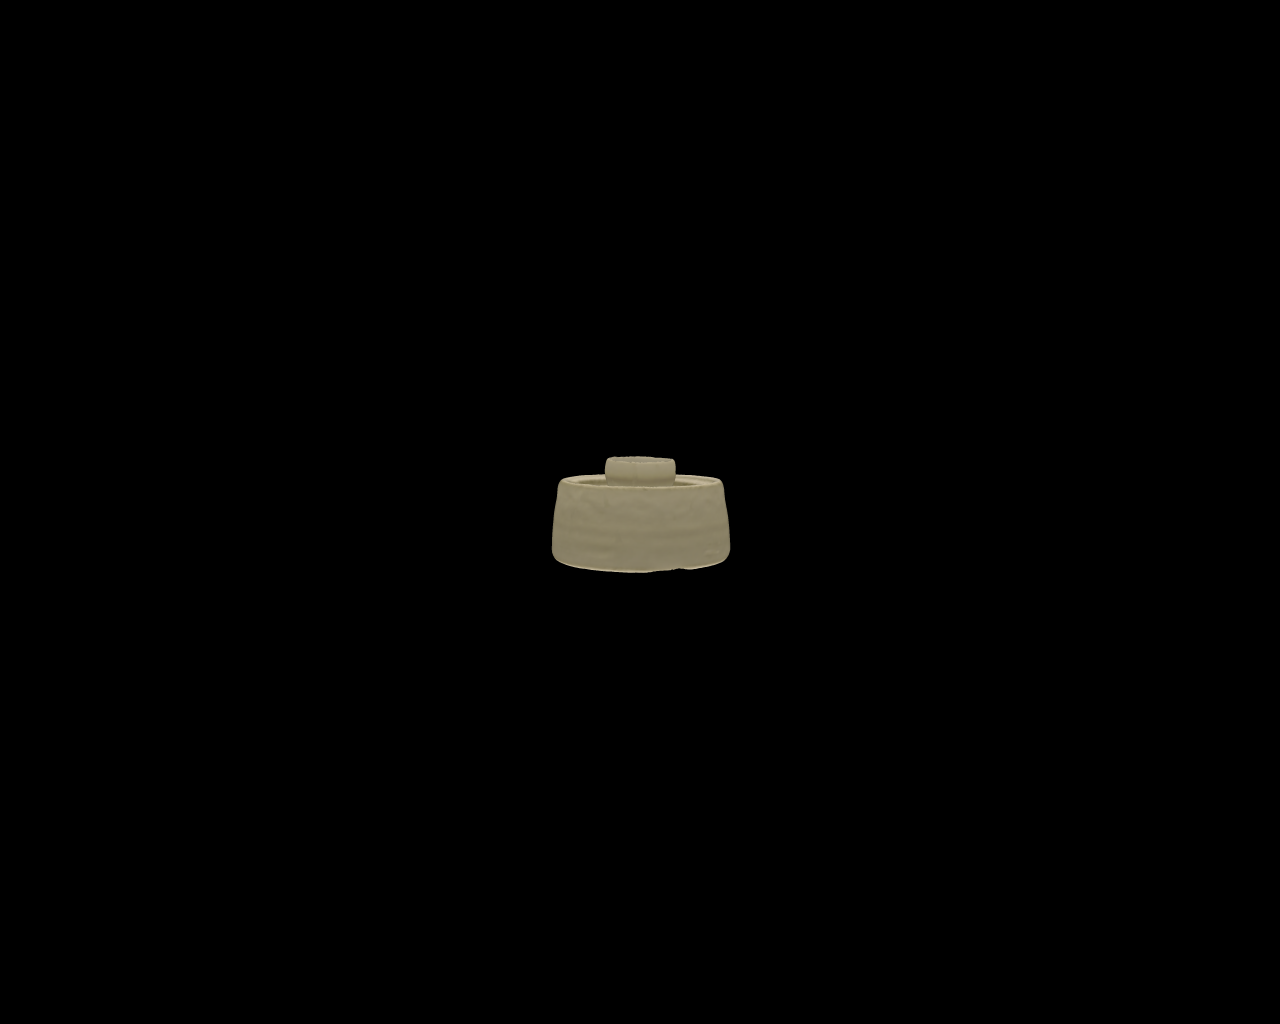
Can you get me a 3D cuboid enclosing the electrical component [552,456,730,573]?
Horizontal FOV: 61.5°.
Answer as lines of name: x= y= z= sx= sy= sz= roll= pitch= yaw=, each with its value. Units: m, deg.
electrical component: x=0.001 y=-0.003 z=0.650 sx=0.108 sy=0.060 sz=0.108 roll=0 pitch=7 yaw=0
